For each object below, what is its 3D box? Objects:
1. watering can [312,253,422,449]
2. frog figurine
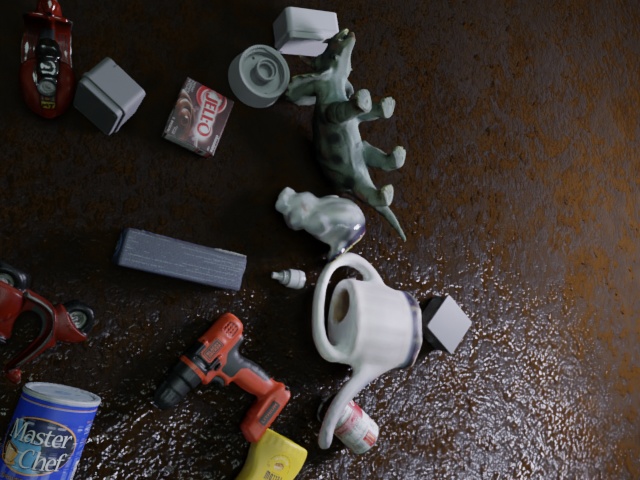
[{"bbox_3d":[0.082,0.195,0.945,0.223,0.102,0.354,14,64,-26],"label":"watering can"},{"bbox_3d":[0.003,-0.048,0.945,0.159,0.121,0.140,49,32,-5],"label":"frog figurine"}]
